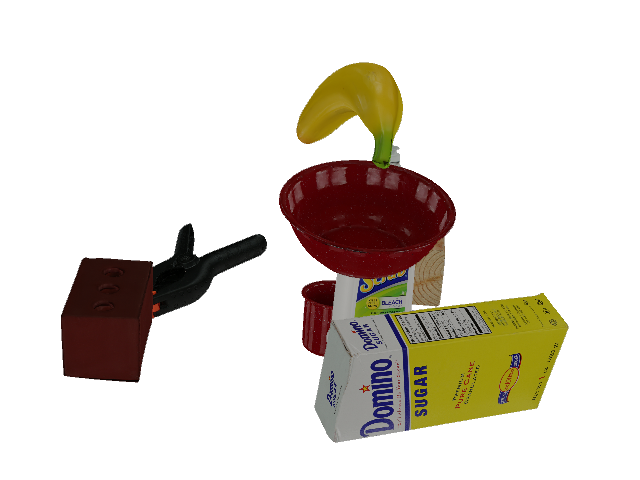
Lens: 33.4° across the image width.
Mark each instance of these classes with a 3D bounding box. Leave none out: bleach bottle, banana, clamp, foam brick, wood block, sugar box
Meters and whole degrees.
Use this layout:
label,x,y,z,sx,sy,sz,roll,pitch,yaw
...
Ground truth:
label,x,y,z,sx,sy,sz,roll,pitch,yaw
bleach bottle,0.065,0.011,1.285,0.102,0.251,0.068,-2,16,-17
banana,0.020,-0.099,0.790,0.037,0.069,0.198,28,2,-17
clamp,-0.140,0.033,1.220,0.120,0.039,0.171,-2,33,25
foam brick,-0.147,0.054,0.741,0.053,0.051,0.078,4,29,-4
wood block,0.138,0.010,1.602,0.091,0.090,0.206,4,24,4
sugar box,0.089,0.095,0.794,0.176,0.093,0.048,-8,41,-21

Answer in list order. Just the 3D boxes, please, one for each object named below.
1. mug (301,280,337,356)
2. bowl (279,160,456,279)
label,x,y,z,sx,sy,sz,roll,pitch,yaw
mug,0.027,0.114,1.483,0.117,0.081,0.093,17,24,29
bowl,0.041,-0.012,0.982,0.162,0.055,0.162,3,32,-2
